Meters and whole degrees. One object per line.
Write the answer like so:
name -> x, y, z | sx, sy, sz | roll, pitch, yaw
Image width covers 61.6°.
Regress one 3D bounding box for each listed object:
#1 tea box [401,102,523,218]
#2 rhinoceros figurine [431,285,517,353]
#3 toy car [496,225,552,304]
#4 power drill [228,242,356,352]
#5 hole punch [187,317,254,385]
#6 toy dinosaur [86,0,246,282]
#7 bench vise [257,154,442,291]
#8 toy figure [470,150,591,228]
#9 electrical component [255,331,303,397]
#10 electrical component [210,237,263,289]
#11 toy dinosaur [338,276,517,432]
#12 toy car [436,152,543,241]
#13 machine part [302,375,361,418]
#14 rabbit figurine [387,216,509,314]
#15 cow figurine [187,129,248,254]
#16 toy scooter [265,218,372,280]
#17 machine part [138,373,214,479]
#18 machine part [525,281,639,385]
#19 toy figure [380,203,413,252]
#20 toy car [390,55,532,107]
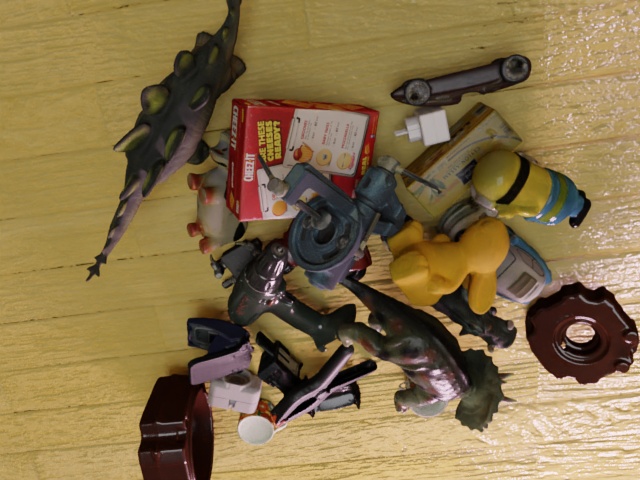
tea box -> 0.211, -0.124, 0.824 | 0.068, 0.098, 0.169 | 43, 108, -13
rhinoceros figurine -> 0.246, 0.113, 0.910 | 0.190, 0.112, 0.073 | 34, 107, -2
toy car -> 0.313, 0.053, 0.889 | 0.161, 0.103, 0.109 | 38, 109, -10
power drill -> -0.044, 0.104, 0.894 | 0.207, 0.086, 0.232 | 24, 141, -21
hole punch -> -0.183, 0.189, 0.955 | 0.116, 0.092, 0.142 | -8, 146, -19
toy dinosaur -> -0.221, -0.151, 0.774 | 0.105, 0.199, 0.471 | 27, 108, -5
bench vise -> 0.023, -0.044, 0.742 | 0.223, 0.129, 0.240 | -49, 139, 7
toy figure -> 0.299, -0.072, 0.766 | 0.180, 0.082, 0.089 | 11, 103, -13
electrical component -> -0.085, 0.224, 0.982 | 0.048, 0.075, 0.119 | -41, 109, 16
electrical component -> -0.141, 0.038, 0.927 | 0.102, 0.045, 0.078 | -24, 107, 11
toy dinosaur -> 0.165, 0.177, 0.854 | 0.192, 0.131, 0.404 | -14, 131, 40
toy car -> 0.266, -0.057, 0.861 | 0.202, 0.073, 0.056 | -42, 108, 16
machine part -> 0.009, 0.298, 1.029 | 0.139, 0.039, 0.084 | -5, 106, 6
rabbit figurine -> 0.205, 0.036, 0.800 | 0.173, 0.122, 0.162 | -30, 110, 18
cow figurine -> -0.141, -0.082, 0.850 | 0.127, 0.086, 0.194 | -18, 133, -36
toy scooter -> -0.002, -0.003, 0.893 | 0.184, 0.075, 0.135 | 5, 111, 5
machine part -> -0.252, 0.362, 0.973 | 0.087, 0.201, 0.200 | -4, 111, 1
machine part -> 0.447, 0.162, 0.923 | 0.180, 0.056, 0.179 | 8, 110, 22
toy figure -> 0.120, -0.032, 0.887 | 0.064, 0.058, 0.154 | -42, 107, -24
toy car -> 0.205, -0.227, 0.787 | 0.202, 0.089, 0.053 | -13, 107, 6
